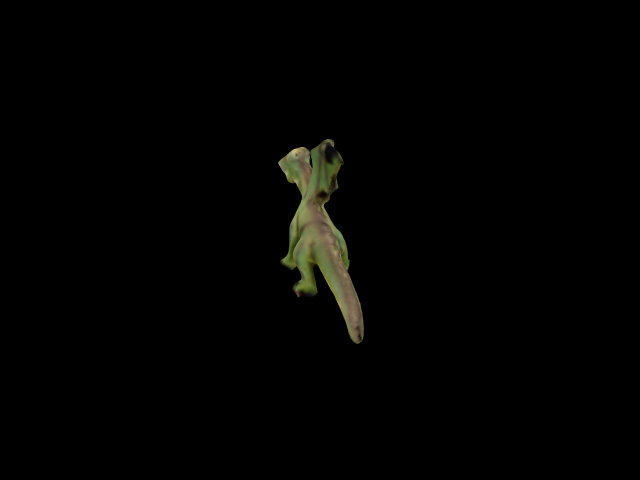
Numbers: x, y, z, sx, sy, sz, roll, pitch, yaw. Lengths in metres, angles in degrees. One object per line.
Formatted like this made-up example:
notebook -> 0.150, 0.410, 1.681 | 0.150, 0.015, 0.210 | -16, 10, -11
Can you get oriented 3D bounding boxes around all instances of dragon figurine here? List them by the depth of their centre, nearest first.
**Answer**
dragon figurine -> 0.003, -0.043, 0.850 | 0.122, 0.238, 0.417 | -8, 28, -17
